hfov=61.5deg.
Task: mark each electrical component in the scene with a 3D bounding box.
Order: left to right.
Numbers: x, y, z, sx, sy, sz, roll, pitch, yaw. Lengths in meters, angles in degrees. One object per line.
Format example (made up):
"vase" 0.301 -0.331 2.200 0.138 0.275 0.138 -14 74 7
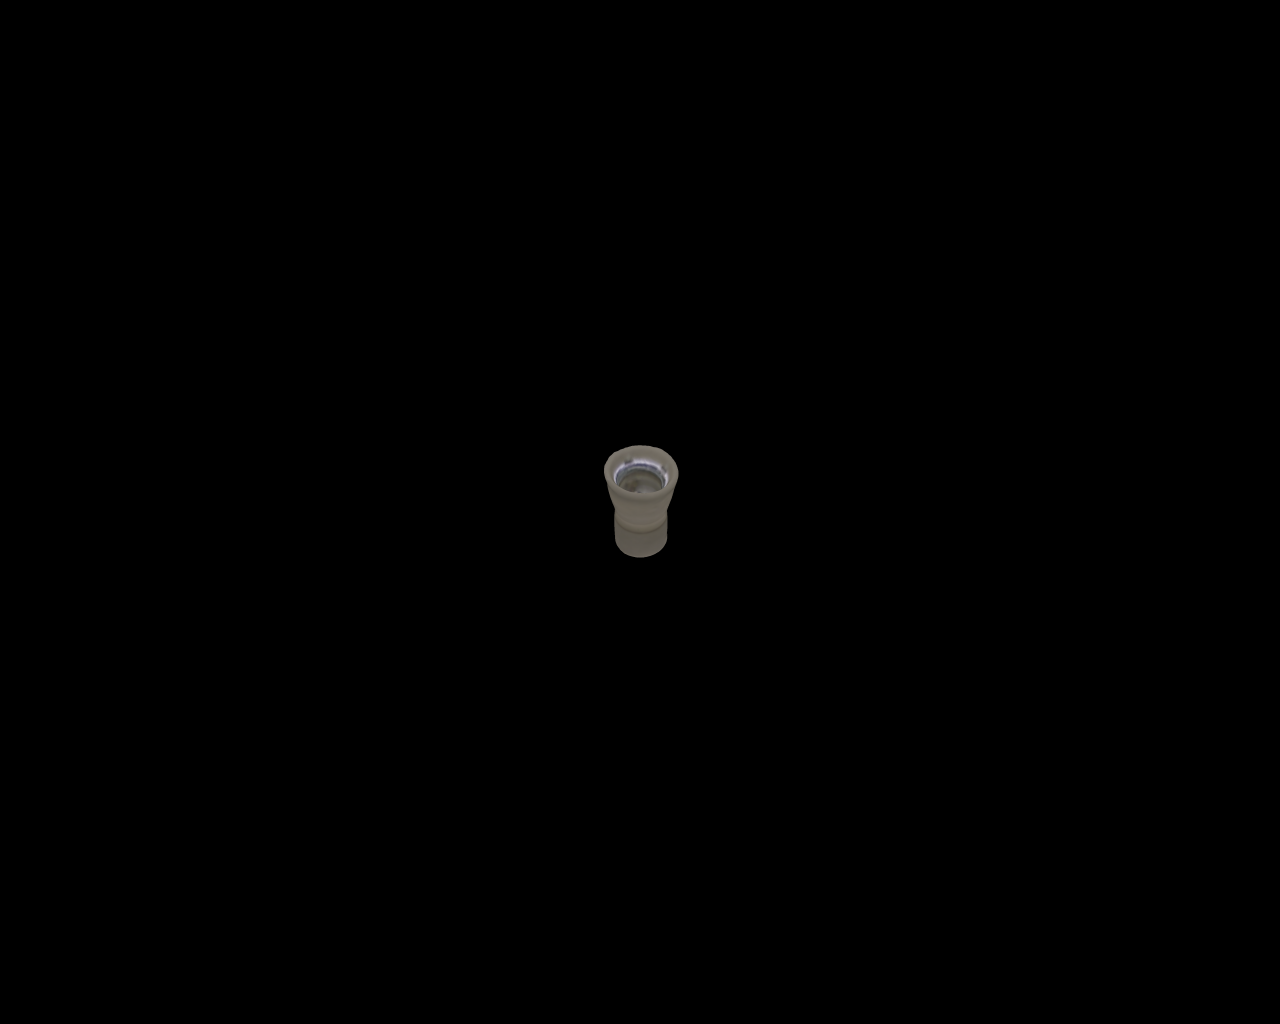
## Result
"electrical component" 0.001 -0.003 0.650 0.044 0.044 0.065 0 -45 0
